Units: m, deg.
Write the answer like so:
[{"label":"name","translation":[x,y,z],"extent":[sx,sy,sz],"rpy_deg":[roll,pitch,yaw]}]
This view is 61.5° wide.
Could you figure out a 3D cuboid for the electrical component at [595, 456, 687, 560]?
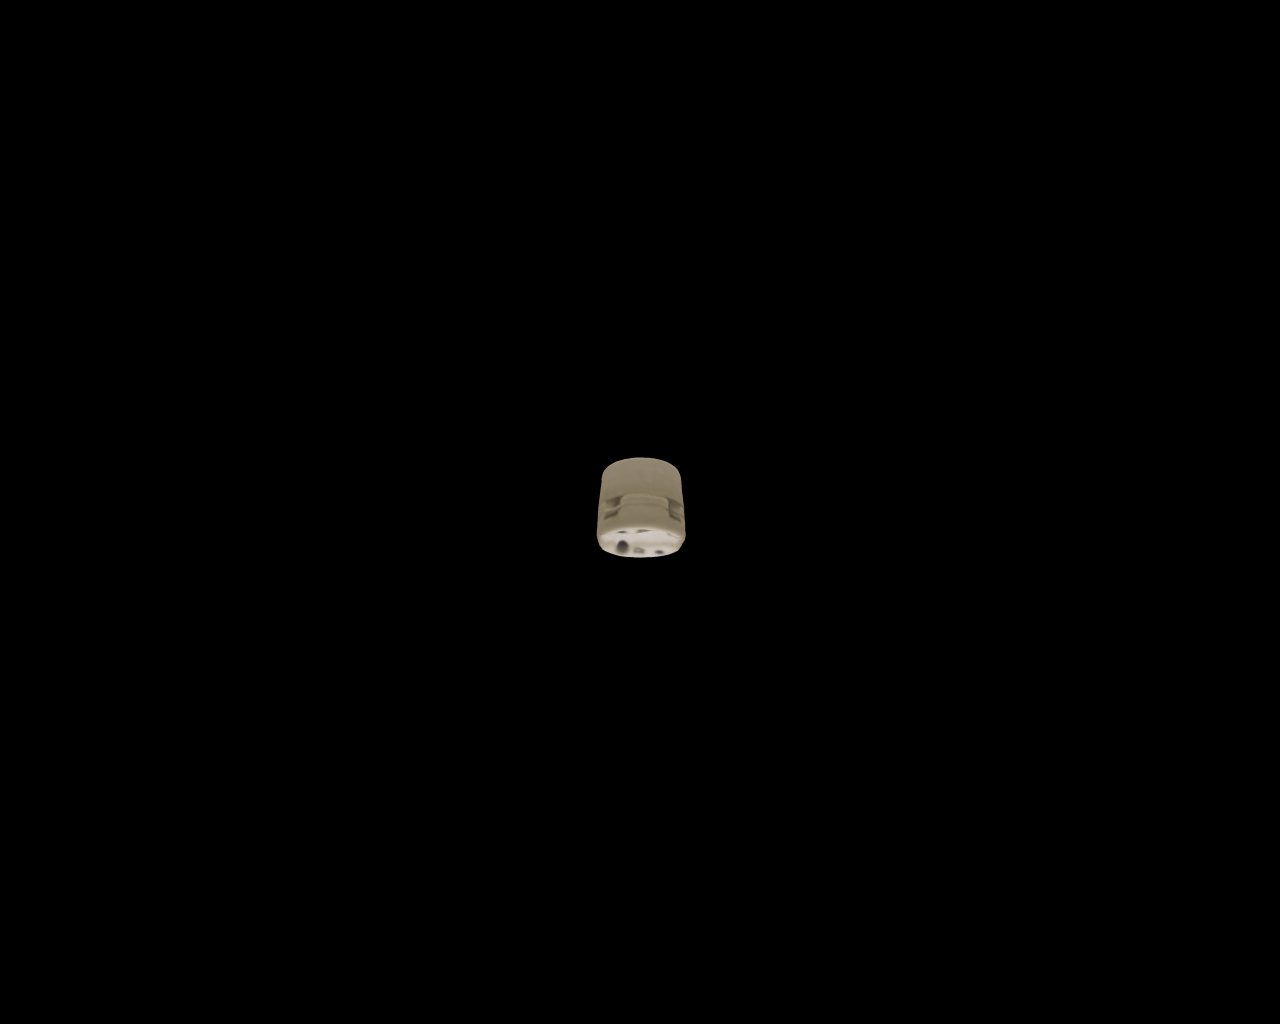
[{"label":"electrical component","translation":[0.001,-0.003,0.650],"extent":[0.055,0.047,0.055],"rpy_deg":[0,-23,0]}]
